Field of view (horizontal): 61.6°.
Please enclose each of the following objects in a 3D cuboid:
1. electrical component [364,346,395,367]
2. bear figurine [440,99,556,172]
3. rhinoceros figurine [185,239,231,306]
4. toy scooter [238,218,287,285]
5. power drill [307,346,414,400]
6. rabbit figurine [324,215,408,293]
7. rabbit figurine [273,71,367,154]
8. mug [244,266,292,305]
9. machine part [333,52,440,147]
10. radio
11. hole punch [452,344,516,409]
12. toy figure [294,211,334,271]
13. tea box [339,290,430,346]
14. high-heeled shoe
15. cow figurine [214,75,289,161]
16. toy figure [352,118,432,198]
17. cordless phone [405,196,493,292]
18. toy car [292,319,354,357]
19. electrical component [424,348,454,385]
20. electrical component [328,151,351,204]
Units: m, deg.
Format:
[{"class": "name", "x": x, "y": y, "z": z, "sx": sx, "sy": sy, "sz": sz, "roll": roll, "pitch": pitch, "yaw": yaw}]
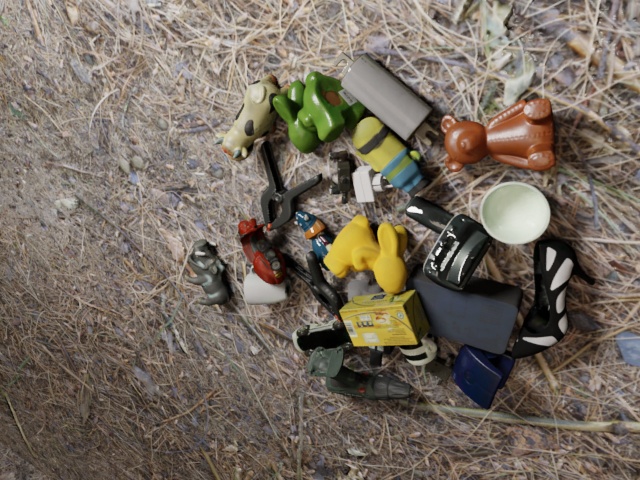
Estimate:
[{"class": "electrical component", "x": 0.143, "y": 0.241, "z": 1.278, "sx": 0.075, "sy": 0.048, "sz": 0.119, "roll": 9, "pitch": 119, "yaw": 25}, {"class": "bear figurine", "x": 0.301, "y": -0.175, "z": 0.930, "sx": 0.196, "sy": 0.132, "sz": 0.120, "roll": -1, "pitch": 102, "yaw": 23}, {"class": "rhinoceros figurine", "x": -0.297, "y": 0.090, "z": 1.430, "sx": 0.112, "sy": 0.073, "sz": 0.190, "roll": -4, "pitch": 112, "yaw": 32}, {"class": "toy scooter", "x": -0.139, "y": 0.016, "z": 1.264, "sx": 0.184, "sy": 0.075, "sz": 0.135, "roll": 55, "pitch": 160, "yaw": 15}, {"class": "power drill", "x": 0.084, "y": 0.326, "z": 1.297, "sx": 0.232, "sy": 0.086, "sz": 0.207, "roll": -8, "pitch": 150, "yaw": 41}, {"class": "rabbit figurine", "x": 0.123, "y": 0.035, "z": 1.143, "sx": 0.173, "sy": 0.122, "sz": 0.162, "roll": 42, "pitch": 107, "yaw": 28}, {"class": "rabbit figurine", "x": -0.021, "y": -0.243, "z": 1.082, "sx": 0.159, "sy": 0.121, "sz": 0.170, "roll": 44, "pitch": 142, "yaw": -3}, {"class": "mug", "x": -0.128, "y": 0.110, "z": 1.350, "sx": 0.107, "sy": 0.081, "sz": 0.109, "roll": -1, "pitch": 106, "yaw": 17}, {"class": "machine part", "x": 0.126, "y": -0.267, "z": 1.009, "sx": 0.243, "sy": 0.079, "sz": 0.079, "roll": 42, "pitch": 127, "yaw": 5}, {"class": "radio", "x": 0.295, "y": 0.143, "z": 1.130, "sx": 0.230, "sy": 0.073, "sz": 0.131, "roll": 15, "pitch": 122, "yaw": 24}, {"class": "hole punch", "x": 0.347, "y": 0.287, "z": 1.167, "sx": 0.116, "sy": 0.092, "sz": 0.142, "roll": 23, "pitch": 127, "yaw": 22}, {"class": "toy figure", "x": -0.004, "y": -0.003, "z": 1.230, "sx": 0.064, "sy": 0.058, "sz": 0.154, "roll": -27, "pitch": 95, "yaw": 32}, {"class": "tea box", "x": 0.137, "y": 0.169, "z": 1.152, "sx": 0.170, "sy": 0.068, "sz": 0.098, "roll": -10, "pitch": 108, "yaw": 40}, {"class": "high-heeled shoe", "x": 0.411, "y": 0.117, "z": 1.031, "sx": 0.145, "sy": 0.086, "sz": 0.248, "roll": 30, "pitch": 110, "yaw": -10}, {"class": "cow figurine", "x": -0.146, "y": -0.247, "z": 1.139, "sx": 0.085, "sy": 0.127, "sz": 0.194, "roll": 40, "pitch": 124, "yaw": 9}, {"class": "toy figure", "x": 0.140, "y": -0.163, "z": 1.046, "sx": 0.082, "sy": 0.089, "sz": 0.180, "roll": -41, "pitch": 85, "yaw": -7}, {"class": "cordless phone", "x": 0.232, "y": 0.002, "z": 1.066, "sx": 0.184, "sy": 0.088, "sz": 0.146, "roll": 32, "pitch": 94, "yaw": 22}, {"class": "toy car", "x": 0.017, "y": 0.241, "z": 1.345, "sx": 0.202, "sy": 0.056, "sz": 0.073, "roll": -17, "pitch": 99, "yaw": 33}, {"class": "electrical component", "x": 0.275, "y": 0.295, "z": 1.249, "sx": 0.063, "sy": 0.021, "sz": 0.093, "roll": 25, "pitch": 125, "yaw": 16}, {"class": "electrical component", "x": 0.041, "y": -0.135, "z": 1.133, "sx": 0.045, "sy": 0.078, "sz": 0.102, "roll": -1, "pitch": 123, "yaw": 3}]
